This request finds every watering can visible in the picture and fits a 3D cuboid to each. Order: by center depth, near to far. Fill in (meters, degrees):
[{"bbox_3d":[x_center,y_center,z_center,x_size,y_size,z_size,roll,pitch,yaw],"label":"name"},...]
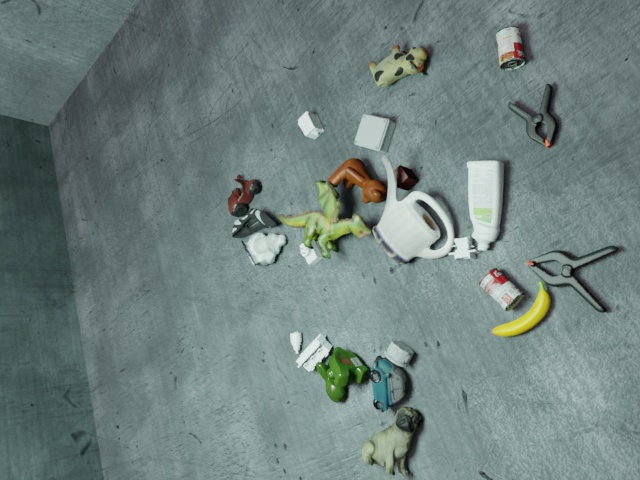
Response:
[{"bbox_3d":[0.250,-0.072,1.573,0.221,0.105,0.349,-44,80,25],"label":"watering can"}]

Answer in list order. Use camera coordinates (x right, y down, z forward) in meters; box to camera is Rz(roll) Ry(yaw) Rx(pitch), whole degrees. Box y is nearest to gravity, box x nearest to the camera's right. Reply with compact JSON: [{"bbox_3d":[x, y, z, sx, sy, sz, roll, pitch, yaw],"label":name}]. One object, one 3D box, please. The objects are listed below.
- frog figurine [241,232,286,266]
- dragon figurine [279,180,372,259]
[{"bbox_3d":[-0.204,0.024,1.978,0.160,0.120,0.140,-28,52,-6],"label":"frog figurine"},{"bbox_3d":[0.005,-0.088,1.758,0.415,0.123,0.239,32,117,35],"label":"dragon figurine"}]
